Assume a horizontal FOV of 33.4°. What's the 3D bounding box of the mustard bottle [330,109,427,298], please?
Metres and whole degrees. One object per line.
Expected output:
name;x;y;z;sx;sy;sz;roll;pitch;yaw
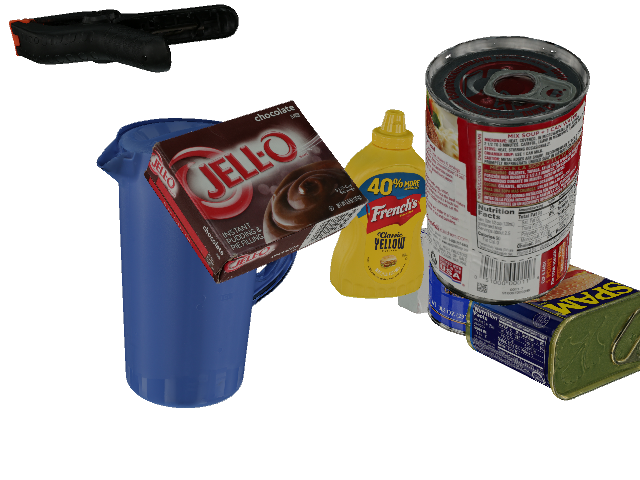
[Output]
mustard bottle;0.065;-0.038;1.082;0.096;0.192;0.058;-2;22;-17

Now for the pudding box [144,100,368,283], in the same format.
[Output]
pudding box;-0.041;-0.033;0.673;0.113;0.090;0.039;-22;-21;-37

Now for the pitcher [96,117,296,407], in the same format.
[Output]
pitcher;-0.105;0.019;0.946;0.149;0.243;0.144;11;21;15

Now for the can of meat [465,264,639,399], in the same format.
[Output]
can of meat;0.159;0.054;0.705;0.101;0.057;0.084;-14;23;-32

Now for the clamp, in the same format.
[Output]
clamp;-0.149;-0.154;0.793;0.172;0.039;0.120;11;22;28

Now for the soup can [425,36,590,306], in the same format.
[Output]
soup can;0.081;-0.030;0.476;0.068;0.102;0.068;-4;39;3

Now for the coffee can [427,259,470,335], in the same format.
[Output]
coffee can;0.141;-0.003;0.892;0.103;0.140;0.103;-2;23;0

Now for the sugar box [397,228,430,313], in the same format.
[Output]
sugar box;0.176;0.029;1.250;0.175;0.093;0.048;-7;16;-31
